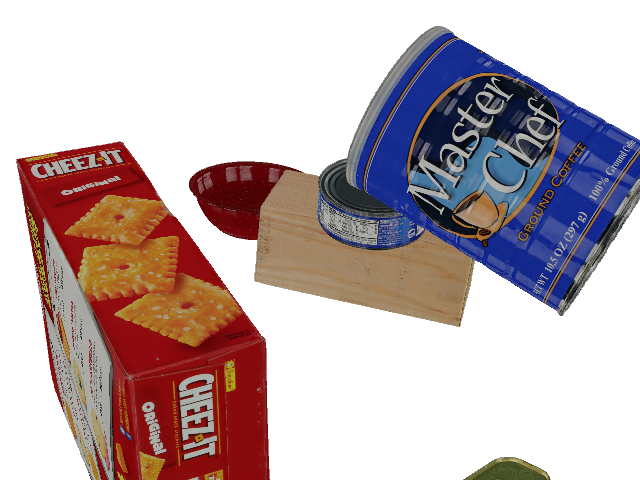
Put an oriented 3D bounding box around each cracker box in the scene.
[{"bbox_3d":[-0.096,0.066,0.568,0.072,0.164,0.214,-13,34,-21],"label":"cracker box"}]

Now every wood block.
[{"bbox_3d":[0.048,0.006,1.052,0.206,0.090,0.090,12,30,10],"label":"wood block"}]

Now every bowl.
[{"bbox_3d":[-0.083,-0.044,1.315,0.162,0.055,0.162,4,25,-2],"label":"bowl"}]

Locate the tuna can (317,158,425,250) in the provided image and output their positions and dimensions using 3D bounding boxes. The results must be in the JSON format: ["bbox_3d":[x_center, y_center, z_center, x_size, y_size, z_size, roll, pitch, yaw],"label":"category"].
[{"bbox_3d":[0.040,-0.029,0.804,0.086,0.034,0.086,2,34,-1],"label":"tuna can"}]

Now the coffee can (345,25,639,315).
[{"bbox_3d":[0.099,-0.039,0.585,0.140,0.103,0.102,33,9,14],"label":"coffee can"}]

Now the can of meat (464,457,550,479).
[{"bbox_3d":[0.145,0.243,0.888,0.101,0.084,0.058,-22,27,-37],"label":"can of meat"}]
